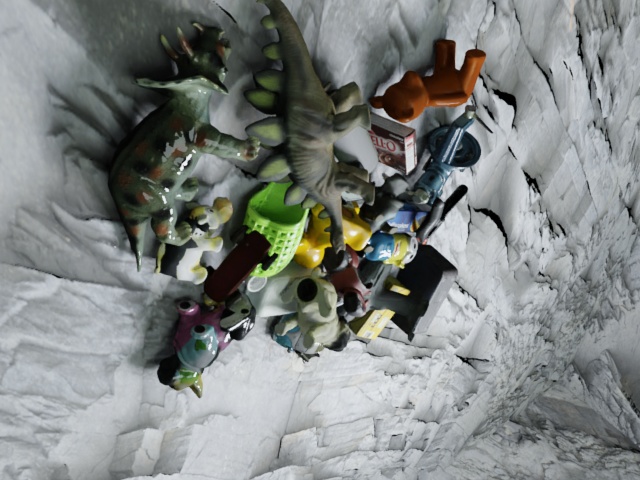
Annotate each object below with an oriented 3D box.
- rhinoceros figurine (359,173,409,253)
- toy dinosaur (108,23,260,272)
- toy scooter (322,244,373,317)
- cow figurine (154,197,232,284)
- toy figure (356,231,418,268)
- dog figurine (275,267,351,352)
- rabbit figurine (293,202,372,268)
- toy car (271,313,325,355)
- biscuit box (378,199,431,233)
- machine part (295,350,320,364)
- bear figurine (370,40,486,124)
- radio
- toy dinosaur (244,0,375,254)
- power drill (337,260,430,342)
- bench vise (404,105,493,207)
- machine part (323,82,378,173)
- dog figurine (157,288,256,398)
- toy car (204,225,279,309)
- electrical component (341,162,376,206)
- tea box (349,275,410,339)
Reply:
[{"bbox_3d":[0.120,-0.061,1.159,0.073,0.112,0.190,26,117,-34],"label":"rhinoceros figurine"},{"bbox_3d":[-0.233,-0.115,0.786,0.192,0.131,0.404,27,107,-38],"label":"toy dinosaur"},{"bbox_3d":[0.070,0.083,1.214,0.075,0.184,0.135,-26,168,23],"label":"toy scooter"},{"bbox_3d":[-0.221,-0.007,0.925,0.098,0.068,0.167,15,111,-42],"label":"cow figurine"},{"bbox_3d":[0.155,0.009,1.278,0.180,0.089,0.082,3,131,-34],"label":"toy figure"},{"bbox_3d":[0.013,0.151,1.151,0.190,0.121,0.172,15,103,-57],"label":"dog figurine"},{"bbox_3d":[-0.002,-0.003,1.097,0.162,0.122,0.173,5,137,-42],"label":"rabbit figurine"},{"bbox_3d":[-0.028,0.221,1.272,0.161,0.103,0.109,10,116,-45],"label":"toy car"},{"bbox_3d":[0.200,-0.056,1.275,0.202,0.059,0.062,0,123,-43],"label":"biscuit box"},{"bbox_3d":[0.001,0.259,1.383,0.139,0.039,0.084,-38,136,-9],"label":"machine part"},{"bbox_3d":[0.201,-0.300,1.026,0.196,0.120,0.131,-15,128,-27],"label":"bear figurine"},{"bbox_3d":[0.268,0.137,1.449,0.073,0.131,0.229,-2,123,-40],"label":"radio"},{"bbox_3d":[-0.020,-0.183,0.861,0.199,0.105,0.470,-12,116,-4],"label":"toy dinosaur"},{"bbox_3d":[0.151,0.171,1.329,0.232,0.207,0.086,-63,165,6],"label":"power drill"},{"bbox_3d":[0.275,-0.188,1.167,0.224,0.129,0.240,-36,160,-26],"label":"bench vise"},{"bbox_3d":[0.050,-0.194,1.003,0.079,0.079,0.243,-44,143,-5],"label":"machine part"},{"bbox_3d":[-0.229,0.214,1.080,0.191,0.109,0.219,-16,137,-37],"label":"dog figurine"},{"bbox_3d":[-0.150,0.048,0.979,0.202,0.089,0.053,-46,180,36],"label":"toy car"},{"bbox_3d":[0.048,-0.115,1.017,0.119,0.075,0.048,41,50,-44],"label":"electrical component"},{"bbox_3d":[0.148,0.174,1.420,0.169,0.068,0.098,-55,142,8],"label":"tea box"}]
